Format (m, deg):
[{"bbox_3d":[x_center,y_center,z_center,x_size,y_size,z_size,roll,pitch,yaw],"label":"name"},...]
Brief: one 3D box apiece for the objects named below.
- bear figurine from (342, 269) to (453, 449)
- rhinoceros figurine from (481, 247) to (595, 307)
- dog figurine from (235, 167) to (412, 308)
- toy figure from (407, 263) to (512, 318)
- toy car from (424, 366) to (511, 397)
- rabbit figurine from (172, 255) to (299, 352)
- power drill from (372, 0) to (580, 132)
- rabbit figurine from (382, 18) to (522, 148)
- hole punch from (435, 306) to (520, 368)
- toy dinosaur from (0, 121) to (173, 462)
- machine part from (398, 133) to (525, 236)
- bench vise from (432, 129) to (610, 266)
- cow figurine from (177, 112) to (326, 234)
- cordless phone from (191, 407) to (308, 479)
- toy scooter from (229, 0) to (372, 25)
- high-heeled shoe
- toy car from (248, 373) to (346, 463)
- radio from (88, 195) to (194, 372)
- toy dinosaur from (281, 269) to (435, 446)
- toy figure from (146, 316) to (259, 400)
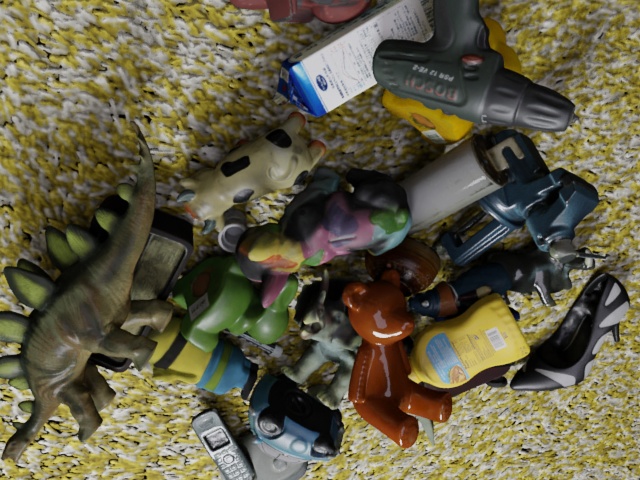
[{"bbox_3d":[0.099,0.146,0.710,0.120,0.132,0.195,-10,107,-44],"label":"bear figurine"},{"bbox_3d":[0.353,0.047,0.880,0.190,0.073,0.112,-4,102,-8],"label":"rhinoceros figurine"},{"bbox_3d":[-0.001,-0.002,0.695,0.192,0.219,0.108,9,126,31],"label":"dog figurine"},{"bbox_3d":[0.209,0.081,0.811,0.154,0.064,0.058,-22,75,2],"label":"toy figure"},{"bbox_3d":[0.247,0.222,0.909,0.202,0.053,0.089,-12,105,-29],"label":"toy car"},{"bbox_3d":[-0.106,0.087,0.789,0.159,0.121,0.170,-47,133,7],"label":"rabbit figurine"},{"bbox_3d":[0.176,-0.232,0.578,0.232,0.086,0.207,16,116,28],"label":"power drill"},{"bbox_3d":[0.183,-0.222,0.701,0.122,0.162,0.173,37,83,-10],"label":"rabbit figurine"},{"bbox_3d":[0.249,0.137,0.864,0.142,0.116,0.092,-7,113,-6],"label":"hole punch"},{"bbox_3d":[-0.291,0.088,0.663,0.198,0.105,0.471,32,99,-17],"label":"toy dinosaur"},{"bbox_3d":[0.165,-0.071,0.740,0.079,0.079,0.243,35,137,-22],"label":"machine part"},{"bbox_3d":[0.263,-0.031,0.772,0.129,0.224,0.240,3,144,-42],"label":"bench vise"},{"bbox_3d":[-0.099,-0.080,0.695,0.195,0.127,0.085,-18,117,30],"label":"cow figurine"},{"bbox_3d":[-0.116,0.331,0.889,0.147,0.089,0.184,-27,110,0],"label":"cordless phone"},{"bbox_3d":[-0.013,-0.290,0.625,0.184,0.135,0.075,-7,112,-11],"label":"toy scooter"},{"bbox_3d":[0.430,0.163,0.936,0.249,0.086,0.145,-27,112,-5],"label":"high-heeled shoe"},{"bbox_3d":[-0.047,0.291,0.840,0.162,0.109,0.103,30,118,-4],"label":"toy car"},{"bbox_3d":[-0.281,0.060,0.745,0.131,0.073,0.229,26,104,-20],"label":"radio"},{"bbox_3d":[0.086,0.185,0.854,0.404,0.131,0.192,33,85,-34],"label":"toy dinosaur"},{"bbox_3d":[-0.179,0.176,0.813,0.180,0.082,0.089,22,88,-12],"label":"toy figure"}]
